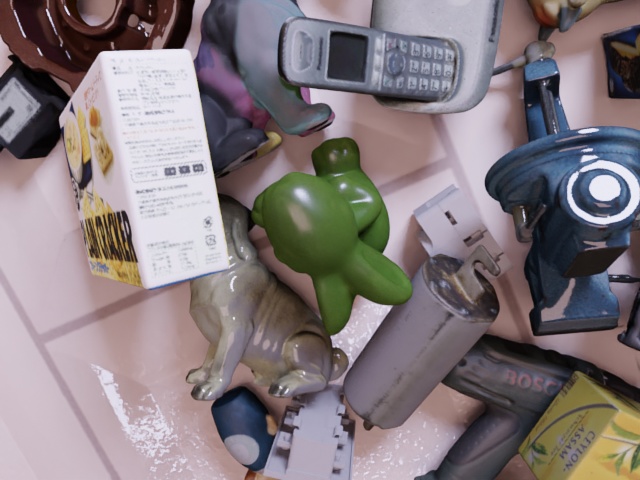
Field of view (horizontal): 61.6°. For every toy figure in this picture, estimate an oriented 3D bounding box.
[{"bbox_3d":[-0.064,0.233,0.584,0.064,0.058,0.154,-18,104,49],"label":"toy figure"}]

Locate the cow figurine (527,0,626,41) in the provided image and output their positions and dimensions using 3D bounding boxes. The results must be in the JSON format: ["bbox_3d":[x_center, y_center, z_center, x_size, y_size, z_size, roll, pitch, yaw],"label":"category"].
[{"bbox_3d":[0.250,-0.230,0.436,0.195,0.085,0.127,0,101,2],"label":"cow figurine"}]

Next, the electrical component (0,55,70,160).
[{"bbox_3d":[-0.303,-0.115,0.536,0.075,0.048,0.119,43,104,-3],"label":"electrical component"}]

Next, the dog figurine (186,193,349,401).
[{"bbox_3d":[-0.056,0.049,0.529,0.172,0.121,0.190,4,85,-28],"label":"dog figurine"}]

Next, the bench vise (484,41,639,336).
[{"bbox_3d":[0.201,-0.049,0.449,0.129,0.223,0.240,-11,69,22],"label":"bench vise"}]

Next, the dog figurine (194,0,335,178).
[{"bbox_3d":[-0.079,-0.180,0.472,0.192,0.108,0.219,-22,95,13],"label":"dog figurine"}]

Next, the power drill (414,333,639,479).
[{"bbox_3d":[0.206,0.205,0.536,0.232,0.086,0.207,25,108,-2],"label":"power drill"}]

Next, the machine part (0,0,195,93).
[{"bbox_3d":[-0.205,-0.220,0.500,0.179,0.056,0.179,1,102,5],"label":"machine part"}]

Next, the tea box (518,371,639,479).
[{"bbox_3d":[0.277,0.198,0.469,0.169,0.068,0.098,26,101,-13],"label":"tea box"}]

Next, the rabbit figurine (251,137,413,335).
[{"bbox_3d":[-0.001,-0.001,0.454,0.121,0.170,0.159,-27,85,12],"label":"rabbit figurine"}]

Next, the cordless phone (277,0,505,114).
[{"bbox_3d":[0.051,-0.177,0.421,0.184,0.089,0.146,-3,105,-29],"label":"cordless phone"}]

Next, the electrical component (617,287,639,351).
[{"bbox_3d":[0.302,0.046,0.440,0.058,0.134,0.114,28,96,37],"label":"electrical component"}]

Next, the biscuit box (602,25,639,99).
[{"bbox_3d":[0.277,-0.137,0.389,0.063,0.203,0.059,-10,103,10],"label":"biscuit box"}]

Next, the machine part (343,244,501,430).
[{"bbox_3d":[0.088,0.098,0.498,0.079,0.079,0.243,26,126,0],"label":"machine part"}]
